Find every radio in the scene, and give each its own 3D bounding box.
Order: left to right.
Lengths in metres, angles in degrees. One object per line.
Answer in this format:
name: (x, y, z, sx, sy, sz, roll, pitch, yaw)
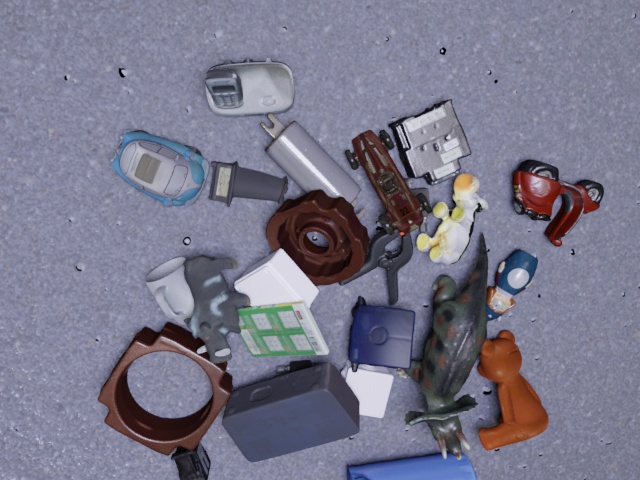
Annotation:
radio: (-0.054, 0.312, 0.972, 0.230, 0.073, 0.131, -22, 117, 15)

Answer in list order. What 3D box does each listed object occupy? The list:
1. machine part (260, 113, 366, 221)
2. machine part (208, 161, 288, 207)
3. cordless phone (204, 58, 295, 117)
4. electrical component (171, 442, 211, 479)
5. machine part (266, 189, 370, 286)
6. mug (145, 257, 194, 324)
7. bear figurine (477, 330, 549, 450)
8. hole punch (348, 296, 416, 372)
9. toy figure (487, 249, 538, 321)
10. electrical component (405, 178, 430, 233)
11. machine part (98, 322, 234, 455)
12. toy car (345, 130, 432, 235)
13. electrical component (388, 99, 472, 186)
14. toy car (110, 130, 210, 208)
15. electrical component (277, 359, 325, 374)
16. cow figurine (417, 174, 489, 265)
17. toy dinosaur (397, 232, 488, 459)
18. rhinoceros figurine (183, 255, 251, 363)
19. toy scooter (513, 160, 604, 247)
machine part: (-0.012, -0.122, 0.938, 0.079, 0.079, 0.243, -44, 102, 3)
machine part: (-0.126, -0.096, 0.953, 0.139, 0.039, 0.084, 6, 92, -4)
cordless phone: (-0.112, -0.251, 0.851, 0.147, 0.184, 0.088, -4, 96, -4)
electrical component: (-0.238, 0.437, 1.020, 0.048, 0.075, 0.119, -20, 97, -1)
machine part: (-0.002, -0.003, 0.933, 0.180, 0.056, 0.179, 11, 126, 15)
mug: (-0.247, 0.099, 0.946, 0.081, 0.110, 0.107, -24, 113, 8)
bear figurine: (0.349, 0.285, 1.037, 0.132, 0.120, 0.196, -39, 72, 43)
hole punch: (0.114, 0.177, 0.982, 0.116, 0.092, 0.142, 8, 80, -7)
toy figure: (0.353, 0.091, 1.021, 0.064, 0.057, 0.154, 35, 99, 28)
electrical component: (0.164, -0.062, 0.980, 0.078, 0.045, 0.102, 1, 100, -4)
machine part: (-0.277, 0.268, 0.981, 0.201, 0.087, 0.201, 33, 95, -8)
toy car: (0.115, -0.104, 0.932, 0.089, 0.053, 0.202, -28, 75, 10)
electrical component: (0.199, -0.167, 0.959, 0.115, 0.058, 0.134, -22, 102, 1)
toy car: (-0.272, -0.122, 0.902, 0.161, 0.103, 0.109, 26, 96, -11)
electrical component: (-0.034, 0.247, 1.009, 0.094, 0.063, 0.021, -3, 100, -3)
cow figurine: (0.254, -0.034, 0.978, 0.098, 0.068, 0.167, 19, 102, -42)
toy dinosaur: (0.240, 0.190, 0.959, 0.131, 0.192, 0.404, 12, 100, -10)
rhinoceros figurine: (-0.181, 0.116, 0.920, 0.073, 0.112, 0.190, 0, 107, 37)
toy scooter: (0.427, -0.063, 0.991, 0.184, 0.075, 0.135, 18, 99, -13)
